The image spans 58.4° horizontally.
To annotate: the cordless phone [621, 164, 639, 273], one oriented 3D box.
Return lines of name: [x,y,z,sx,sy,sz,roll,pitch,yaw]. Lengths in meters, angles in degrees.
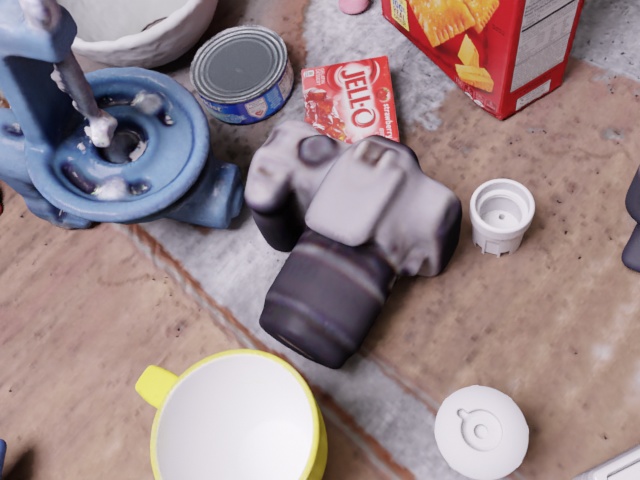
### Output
cordless phone: [0.247,-0.028,0.289,0.147,0.185,0.094,29,73,23]

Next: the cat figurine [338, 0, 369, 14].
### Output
cat figurine: [0.000,-0.280,0.503,0.127,0.118,0.067,33,75,24]

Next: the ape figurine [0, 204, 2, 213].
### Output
ape figurine: [-0.319,-0.060,0.475,0.076,0.092,0.078,9,66,16]

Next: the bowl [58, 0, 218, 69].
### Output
bowl: [-0.161,-0.215,0.529,0.167,0.075,0.167,-5,63,10]

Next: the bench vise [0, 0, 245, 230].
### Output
bench vise: [-0.175,-0.069,0.377,0.207,0.220,0.121,-10,62,7]

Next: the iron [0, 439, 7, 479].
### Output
iron: [-0.263,0.230,0.293,0.118,0.142,0.258,-2,64,11]

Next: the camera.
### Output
camera: [0.003,0.001,0.373,0.142,0.101,0.137,24,71,22]
